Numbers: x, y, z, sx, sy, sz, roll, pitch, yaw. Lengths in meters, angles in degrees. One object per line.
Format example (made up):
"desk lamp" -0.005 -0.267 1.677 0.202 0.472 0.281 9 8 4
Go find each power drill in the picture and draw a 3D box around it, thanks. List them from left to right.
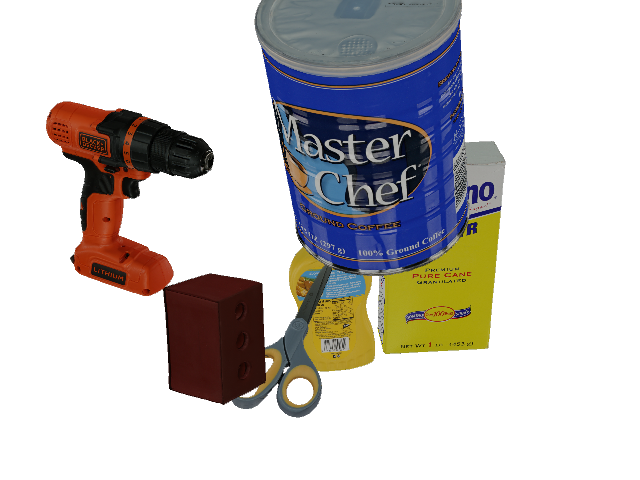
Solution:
"power drill" -0.189 -0.040 1.077 0.185 0.188 0.057 17 32 23

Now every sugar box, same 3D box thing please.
"sugar box" 0.096 0.008 0.873 0.093 0.176 0.048 -3 31 -4

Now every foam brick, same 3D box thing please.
"foam brick" -0.075 0.068 0.762 0.051 0.078 0.052 8 17 34

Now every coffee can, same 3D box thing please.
"coffee can" 0.027 -0.066 0.572 0.103 0.140 0.103 -6 43 5

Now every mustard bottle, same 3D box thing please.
"mustard bottle" 0.012 0.056 1.241 0.096 0.192 0.058 -4 22 -1

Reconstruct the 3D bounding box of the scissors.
"scissors" -0.011 0.102 1.068 0.096 0.016 0.201 27 52 23
